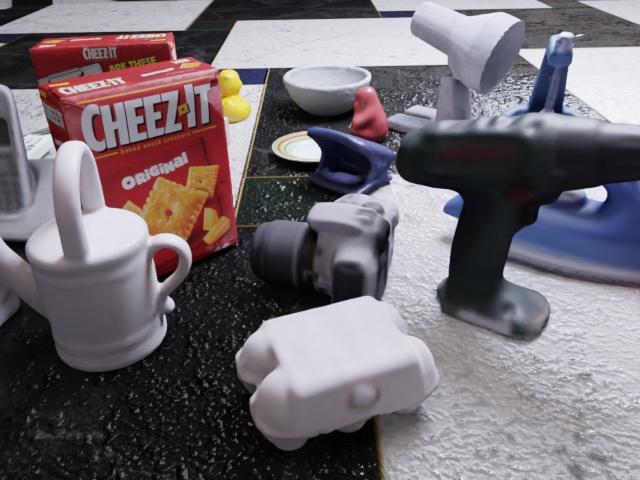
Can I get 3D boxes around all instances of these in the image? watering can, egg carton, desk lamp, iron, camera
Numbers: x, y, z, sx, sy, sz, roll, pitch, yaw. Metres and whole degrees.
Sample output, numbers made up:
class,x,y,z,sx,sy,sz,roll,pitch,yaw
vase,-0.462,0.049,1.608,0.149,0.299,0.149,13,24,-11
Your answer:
class,x,y,z,sx,sy,sz,roll,pitch,yaw
watering can,-0.205,0.012,0.494,0.173,0.194,0.100,-17,34,-24
egg carton,0.013,0.104,0.456,0.150,0.069,0.107,-12,33,-18
desk lamp,0.217,-0.273,0.942,0.202,0.214,0.118,24,39,35
iron,0.276,-0.049,0.635,0.257,0.141,0.119,19,36,30
camera,0.005,0.002,0.596,0.136,0.101,0.143,8,32,14

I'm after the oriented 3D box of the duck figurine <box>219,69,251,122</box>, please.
class,x,y,z,sx,sy,sz,roll,pitch,yaw
duck figurine,-0.171,-0.276,1.081,0.077,0.086,0.104,-3,31,-3

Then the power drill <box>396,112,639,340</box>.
class,x,y,z,sx,sy,sz,roll,pitch,yaw
power drill,0.177,-0.018,0.521,0.228,0.208,0.076,17,36,28

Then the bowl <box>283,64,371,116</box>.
class,x,y,z,sx,sy,sz,roll,pitch,yaw
bowl,0.015,-0.281,1.095,0.167,0.075,0.167,-1,31,1

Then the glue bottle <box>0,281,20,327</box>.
class,x,y,z,sx,sy,sz,roll,pitch,yaw
glue bottle,-0.331,0.011,0.520,0.037,0.173,0.078,7,32,14

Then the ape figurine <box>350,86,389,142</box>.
class,x,y,z,sx,sy,sz,roll,pitch,yaw
ape figurine,0.078,-0.213,0.964,0.075,0.092,0.078,20,37,31

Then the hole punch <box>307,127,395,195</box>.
class,x,y,z,sx,sy,sz,roll,pitch,yaw
hole punch,0.043,-0.123,0.815,0.108,0.091,0.101,23,38,34

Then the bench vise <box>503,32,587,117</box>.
class,x,y,z,sx,sy,sz,roll,pitch,yaw
bench vise,0.292,-0.178,0.774,0.121,0.220,0.207,-3,31,-3

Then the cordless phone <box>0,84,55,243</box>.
class,x,y,z,sx,sy,sz,roll,pitch,yaw
cordless phone,-0.331,-0.090,0.676,0.147,0.185,0.094,-2,31,-1
